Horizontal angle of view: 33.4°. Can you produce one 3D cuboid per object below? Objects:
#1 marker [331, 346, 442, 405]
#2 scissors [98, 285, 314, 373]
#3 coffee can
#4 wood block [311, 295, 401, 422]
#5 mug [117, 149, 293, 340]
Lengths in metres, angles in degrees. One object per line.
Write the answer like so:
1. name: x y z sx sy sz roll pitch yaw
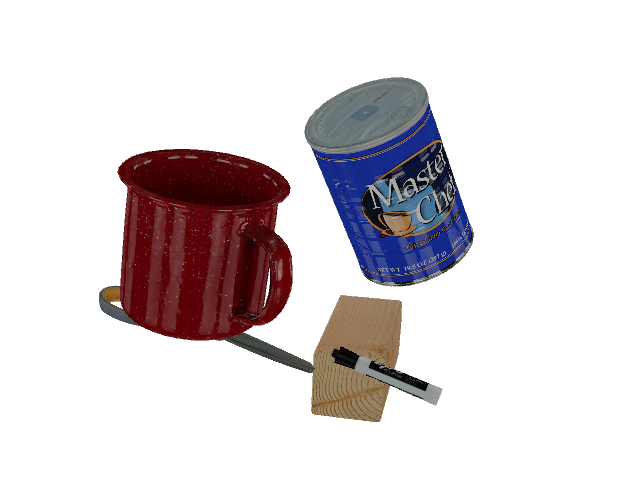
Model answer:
1. marker: 0.068 0.140 1.116 0.121 0.020 0.020 22 4 10
2. scissors: -0.087 0.064 0.896 0.202 0.016 0.096 13 25 14
3. coffee can: 0.058 -0.048 0.880 0.103 0.140 0.103 -17 32 11
4. wood block: 0.051 0.151 1.413 0.091 0.090 0.206 5 18 8
5. mug: -0.059 0.007 0.584 0.117 0.081 0.093 25 27 36
